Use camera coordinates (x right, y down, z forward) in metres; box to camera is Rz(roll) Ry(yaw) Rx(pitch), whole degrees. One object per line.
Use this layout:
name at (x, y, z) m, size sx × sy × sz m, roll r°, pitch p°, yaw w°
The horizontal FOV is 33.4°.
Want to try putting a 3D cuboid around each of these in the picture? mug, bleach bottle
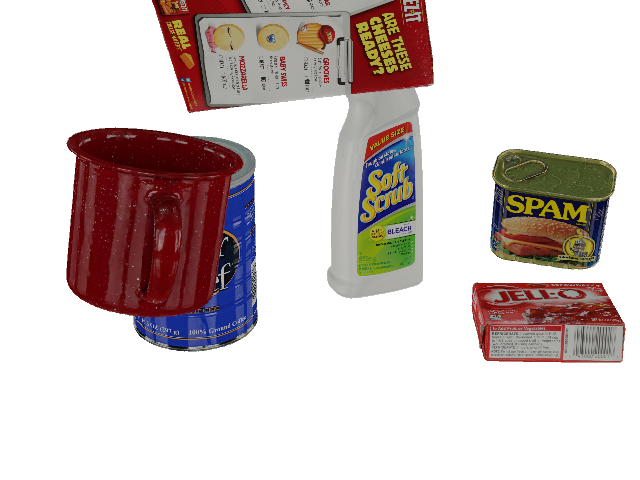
mug at (-0.089, -0.006, 0.565) m, size 0.093 × 0.081 × 0.117 m, roll 3°, pitch 18°, yaw -20°
bleach bottle at (0.053, -0.072, 1.083) m, size 0.102 × 0.251 × 0.068 m, roll -10°, pitch 23°, yaw -16°

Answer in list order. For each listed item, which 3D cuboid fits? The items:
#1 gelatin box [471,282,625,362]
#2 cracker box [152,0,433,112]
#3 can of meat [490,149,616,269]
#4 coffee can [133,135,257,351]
gelatin box at (0.146, 0.051, 0.695) m, size 0.089 × 0.030 × 0.073 m, roll 1°, pitch 18°, yaw 3°
cracker box at (-0.023, -0.197, 0.868) m, size 0.214 × 0.072 × 0.164 m, roll -6°, pitch -46°, yaw 9°
can of meat at (0.199, -0.025, 0.928) m, size 0.102 × 0.084 × 0.057 m, roll 9°, pitch 41°, yaw 14°
coffee can at (-0.101, 0.001, 0.842) m, size 0.103 × 0.140 × 0.103 m, roll 0°, pitch 27°, yaw 0°
